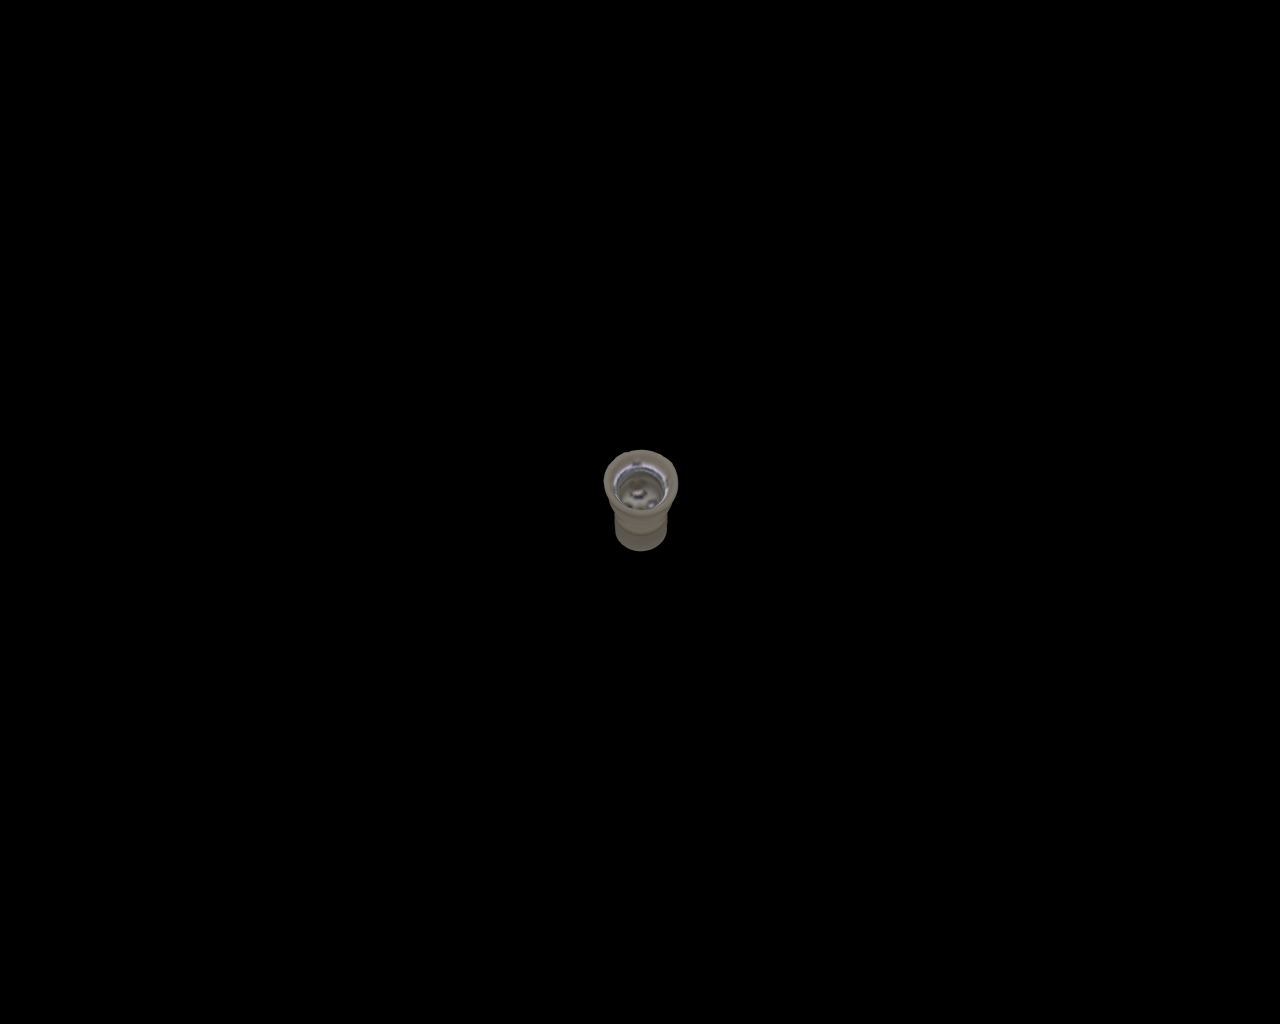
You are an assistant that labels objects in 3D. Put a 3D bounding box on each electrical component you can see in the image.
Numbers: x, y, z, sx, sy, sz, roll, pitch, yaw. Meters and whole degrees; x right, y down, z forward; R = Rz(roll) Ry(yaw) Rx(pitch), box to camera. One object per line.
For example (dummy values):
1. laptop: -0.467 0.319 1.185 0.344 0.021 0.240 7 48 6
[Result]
1. electrical component: 0.001 -0.003 0.650 0.044 0.044 0.065 0 -30 0
